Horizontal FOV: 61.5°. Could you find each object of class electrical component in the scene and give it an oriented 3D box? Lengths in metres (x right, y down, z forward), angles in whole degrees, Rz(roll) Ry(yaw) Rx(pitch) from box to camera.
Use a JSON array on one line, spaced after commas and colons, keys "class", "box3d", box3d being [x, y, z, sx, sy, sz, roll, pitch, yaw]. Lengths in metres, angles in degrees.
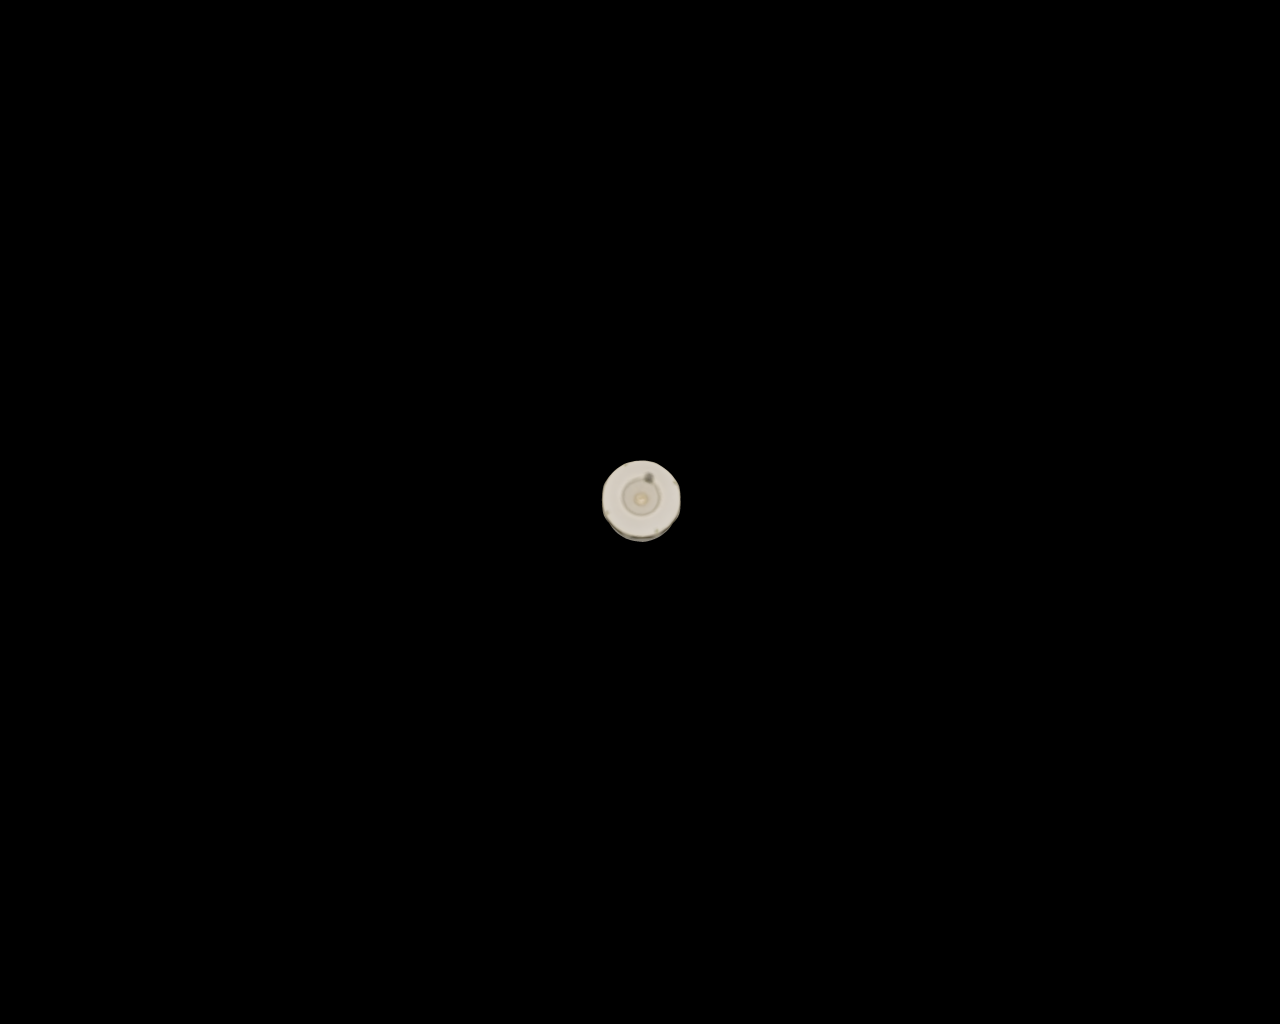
[{"class": "electrical component", "box3d": [0.001, -0.003, 0.650, 0.048, 0.048, 0.062, 0, -12, 0]}]
